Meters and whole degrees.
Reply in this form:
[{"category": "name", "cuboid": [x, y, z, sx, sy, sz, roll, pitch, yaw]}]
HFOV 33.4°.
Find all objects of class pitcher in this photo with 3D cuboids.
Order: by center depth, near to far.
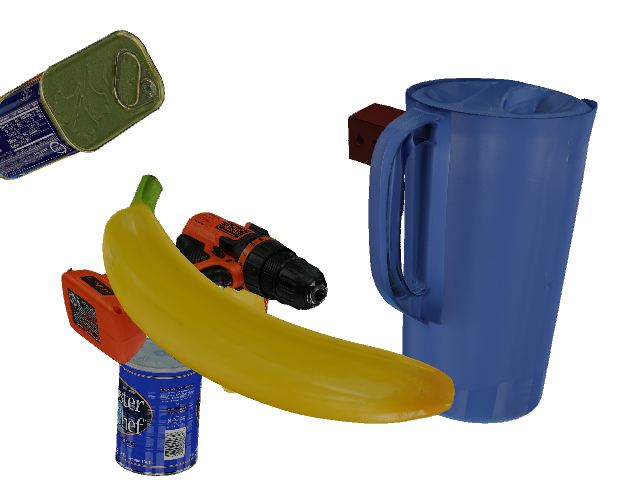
[{"category": "pitcher", "cuboid": [0.112, 0.008, 0.780, 0.149, 0.243, 0.145, 5, 19, 8]}]

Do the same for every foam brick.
[{"category": "foam brick", "cuboid": [0.075, -0.114, 1.186, 0.078, 0.053, 0.051, 20, 37, 35]}]

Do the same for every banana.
[{"category": "banana", "cuboid": [-0.036, 0.033, 0.479, 0.198, 0.069, 0.037, 34, -24, 24]}]

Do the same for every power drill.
[{"category": "power drill", "cuboid": [-0.111, 0.041, 0.920, 0.187, 0.057, 0.185, -21, 29, -35]}]

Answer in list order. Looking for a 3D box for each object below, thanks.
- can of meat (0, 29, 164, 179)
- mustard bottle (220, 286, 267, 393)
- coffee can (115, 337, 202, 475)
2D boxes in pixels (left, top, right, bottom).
[{"category": "can of meat", "cuboid": [-0.166, -0.087, 0.697, 0.084, 0.057, 0.102, -16, 20, 37]}, {"category": "mustard bottle", "cuboid": [-0.084, 0.075, 1.164, 0.058, 0.096, 0.191, -1, 28, -1]}, {"category": "coffee can", "cuboid": [-0.197, 0.201, 1.307, 0.103, 0.140, 0.103, 5, 15, -1]}]
